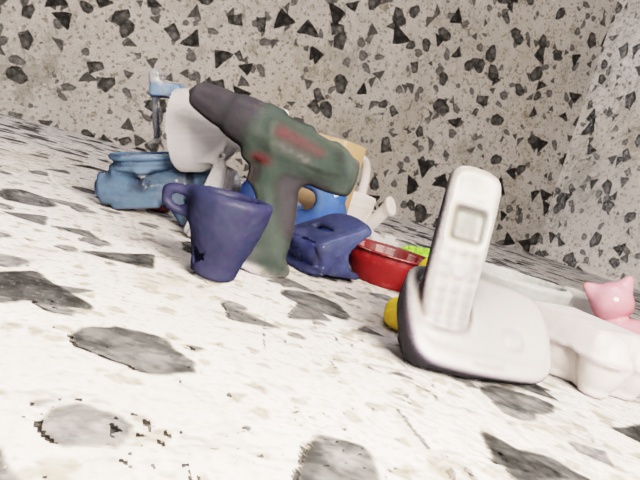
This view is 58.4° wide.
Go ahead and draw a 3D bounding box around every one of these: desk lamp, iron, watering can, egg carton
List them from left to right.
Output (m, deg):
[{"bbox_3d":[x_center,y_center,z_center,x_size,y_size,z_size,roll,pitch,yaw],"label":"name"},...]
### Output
[{"bbox_3d":[-0.134,-0.103,0.837,0.203,0.213,0.118,16,7,4],"label":"desk lamp"},{"bbox_3d":[-0.062,-0.062,0.975,0.257,0.141,0.119,19,7,21],"label":"iron"},{"bbox_3d":[0.071,-0.077,1.175,0.172,0.194,0.101,17,7,7],"label":"watering can"},{"bbox_3d":[0.286,0.119,0.634,0.107,0.069,0.149,12,8,-31],"label":"egg carton"}]

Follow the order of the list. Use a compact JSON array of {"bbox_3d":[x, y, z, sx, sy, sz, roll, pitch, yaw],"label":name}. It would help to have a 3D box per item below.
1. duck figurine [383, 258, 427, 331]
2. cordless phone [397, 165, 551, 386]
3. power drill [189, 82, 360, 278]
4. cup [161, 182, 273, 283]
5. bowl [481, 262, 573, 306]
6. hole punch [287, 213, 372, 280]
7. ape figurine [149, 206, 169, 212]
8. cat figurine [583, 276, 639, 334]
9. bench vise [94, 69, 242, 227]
[{"bbox_3d":[0.118,0.061,0.643,0.077,0.086,0.105,20,8,30],"label":"duck figurine"},{"bbox_3d":[0.155,0.034,0.529,0.148,0.185,0.094,14,7,-16],"label":"cordless phone"},{"bbox_3d":[-0.075,-0.068,0.717,0.229,0.208,0.075,16,7,-3],"label":"power drill"},{"bbox_3d":[-0.118,-0.007,0.612,0.118,0.095,0.091,15,7,-9],"label":"cup"},{"bbox_3d":[0.284,0.086,0.863,0.167,0.075,0.167,16,7,-2],"label":"bowl"},{"bbox_3d":[0.008,0.003,0.830,0.101,0.091,0.108,11,9,-37],"label":"hole punch"},{"bbox_3d":[-0.276,-0.097,0.973,0.076,0.092,0.077,13,7,-21],"label":"ape figurine"},{"bbox_3d":[0.462,0.114,0.872,0.067,0.118,0.127,10,9,-41],"label":"cat figurine"},{"bbox_3d":[-0.225,-0.139,0.895,0.208,0.220,0.121,12,8,-31],"label":"bench vise"}]
